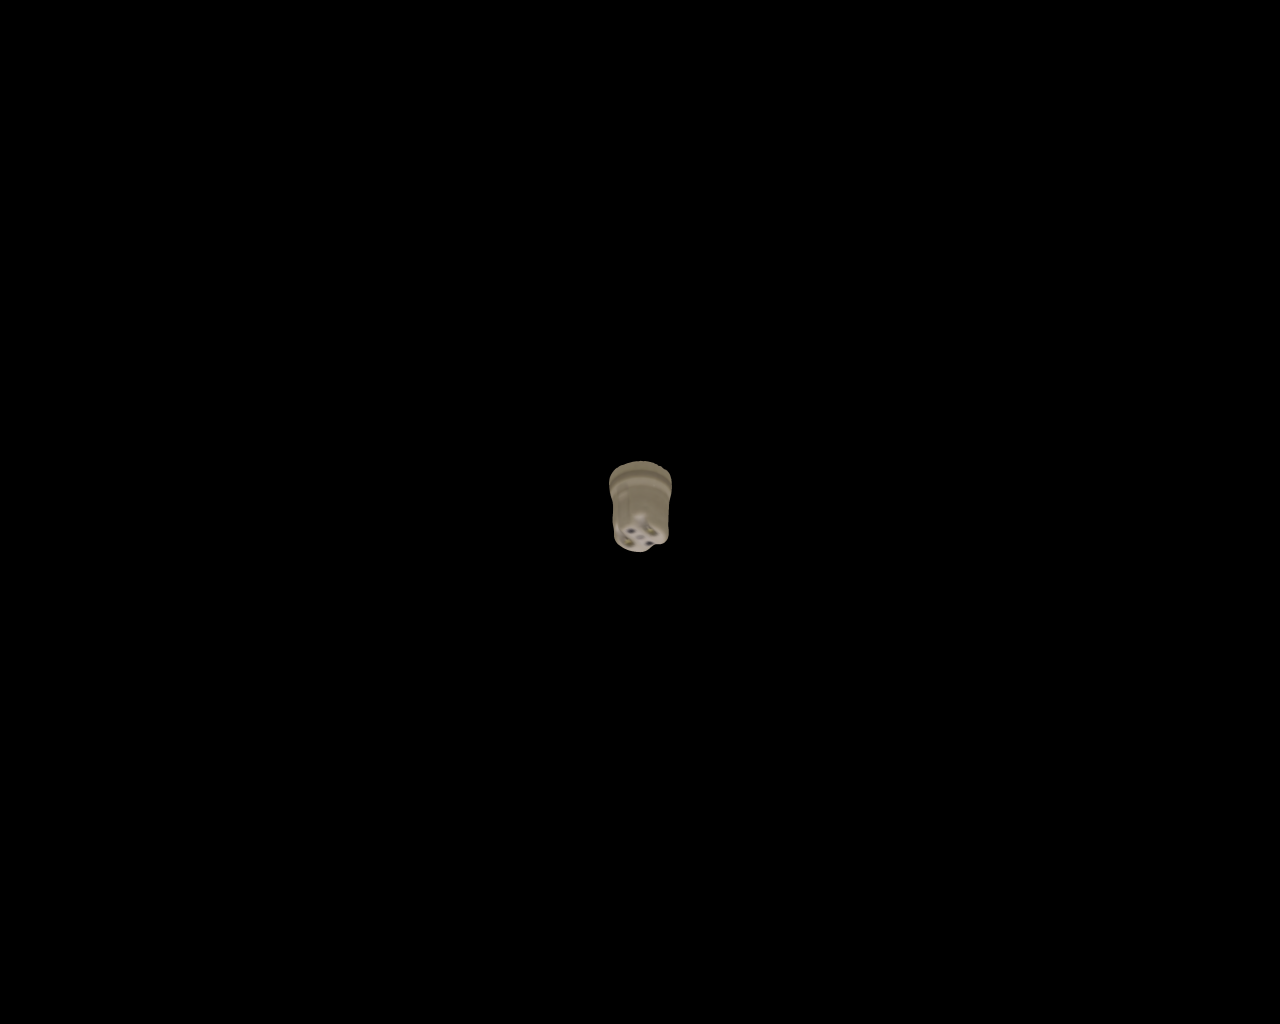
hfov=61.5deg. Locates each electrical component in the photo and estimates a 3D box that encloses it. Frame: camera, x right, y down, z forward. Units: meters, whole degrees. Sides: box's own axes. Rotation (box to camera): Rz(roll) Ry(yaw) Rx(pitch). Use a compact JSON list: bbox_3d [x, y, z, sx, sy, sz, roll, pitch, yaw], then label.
[{"bbox_3d":[0.001,-0.003,0.650,0.040,0.046,0.040,0,-34,0],"label":"electrical component"}]
